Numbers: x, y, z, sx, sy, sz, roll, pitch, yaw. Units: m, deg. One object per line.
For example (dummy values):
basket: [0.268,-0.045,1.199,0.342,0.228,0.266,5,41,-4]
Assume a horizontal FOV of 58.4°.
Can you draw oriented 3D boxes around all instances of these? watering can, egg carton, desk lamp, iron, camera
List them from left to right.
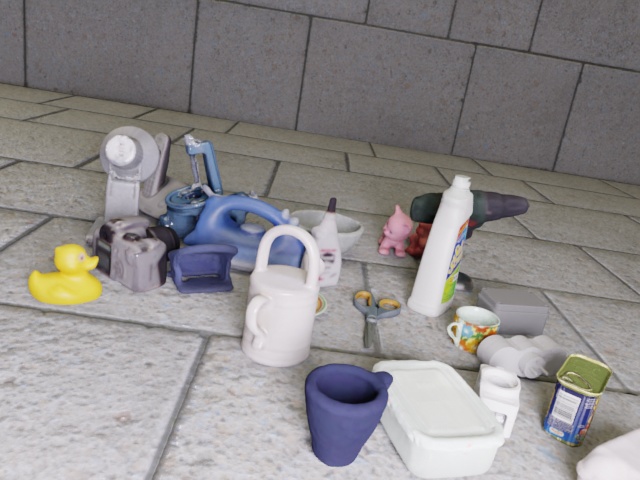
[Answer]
desk lamp: [-0.391,-0.116,1.149,0.118,0.213,0.203,5,19,-12]
camera: [-0.305,0.011,0.999,0.142,0.101,0.137,23,23,34]
iron: [-0.124,-0.018,1.108,0.258,0.141,0.119,12,19,6]
watering can: [-0.050,0.068,0.814,0.101,0.194,0.173,10,19,2]
egg carton: [0.360,0.268,0.629,0.151,0.069,0.107,-4,23,-34]

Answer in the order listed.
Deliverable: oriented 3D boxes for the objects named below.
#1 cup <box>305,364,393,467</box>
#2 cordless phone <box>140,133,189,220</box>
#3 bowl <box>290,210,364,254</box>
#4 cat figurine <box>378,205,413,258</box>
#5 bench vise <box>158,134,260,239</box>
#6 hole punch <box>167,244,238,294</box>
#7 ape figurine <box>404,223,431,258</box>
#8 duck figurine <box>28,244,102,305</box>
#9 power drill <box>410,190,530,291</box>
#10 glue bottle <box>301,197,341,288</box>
cup: [0.032,0.196,0.638,0.118,0.095,0.091,-8,26,-42]
cordless phone: [-0.344,-0.139,1.282,0.147,0.185,0.094,23,23,35]
bowl: [0.008,-0.007,1.245,0.167,0.075,0.167,9,19,-3]
cat figurine: [0.176,-0.026,1.314,0.067,0.118,0.128,9,19,0]
bench vise: [-0.232,-0.112,1.206,0.121,0.220,0.208,25,24,39]
hole punch: [-0.207,0.035,0.992,0.109,0.091,0.100,-1,22,-29]
ape figurine: [0.239,-0.004,1.323,0.076,0.092,0.078,12,19,8]
duck figurine: [-0.388,0.048,0.876,0.105,0.086,0.077,1,21,-24]
power drill: [0.291,-0.007,1.174,0.229,0.208,0.075,10,19,2]
glue bottle: [0.010,0.004,1.061,0.078,0.173,0.037,-3,22,-32]
